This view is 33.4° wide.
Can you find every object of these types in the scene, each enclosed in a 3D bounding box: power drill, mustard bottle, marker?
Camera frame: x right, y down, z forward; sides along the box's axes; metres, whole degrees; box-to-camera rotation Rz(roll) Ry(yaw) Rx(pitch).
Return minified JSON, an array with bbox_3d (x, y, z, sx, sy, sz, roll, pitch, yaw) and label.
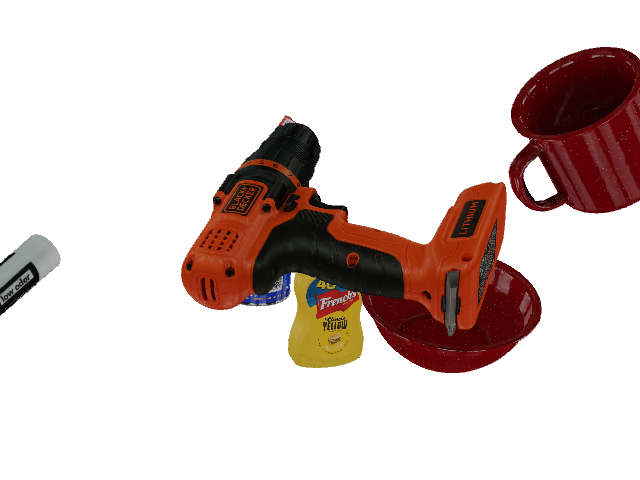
[{"bbox_3d":[0.023,-0.013,0.699,0.188,0.057,0.184,8,40,17],"label":"power drill"},{"bbox_3d":[0.013,0.066,1.354,0.096,0.192,0.058,-4,25,-20],"label":"mustard bottle"},{"bbox_3d":[-0.162,0.039,0.473,0.020,0.020,0.121,0,35,39],"label":"marker"}]

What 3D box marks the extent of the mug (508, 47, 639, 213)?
[{"bbox_3d":[0.182,-0.065,0.739,0.117,0.081,0.093,-41,34,-7],"label":"mug"}]

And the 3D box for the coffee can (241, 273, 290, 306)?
[{"bbox_3d":[-0.089,0.008,1.519,0.103,0.140,0.103,3,24,-2],"label":"coffee can"}]

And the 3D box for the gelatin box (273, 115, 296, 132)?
[{"bbox_3d":[-0.047,-0.061,0.948,0.030,0.073,0.089,31,33,-5],"label":"gelatin box"}]

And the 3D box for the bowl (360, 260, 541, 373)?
[{"bbox_3d":[0.114,0.070,0.963,0.162,0.055,0.162,3,32,-2],"label":"bowl"}]
